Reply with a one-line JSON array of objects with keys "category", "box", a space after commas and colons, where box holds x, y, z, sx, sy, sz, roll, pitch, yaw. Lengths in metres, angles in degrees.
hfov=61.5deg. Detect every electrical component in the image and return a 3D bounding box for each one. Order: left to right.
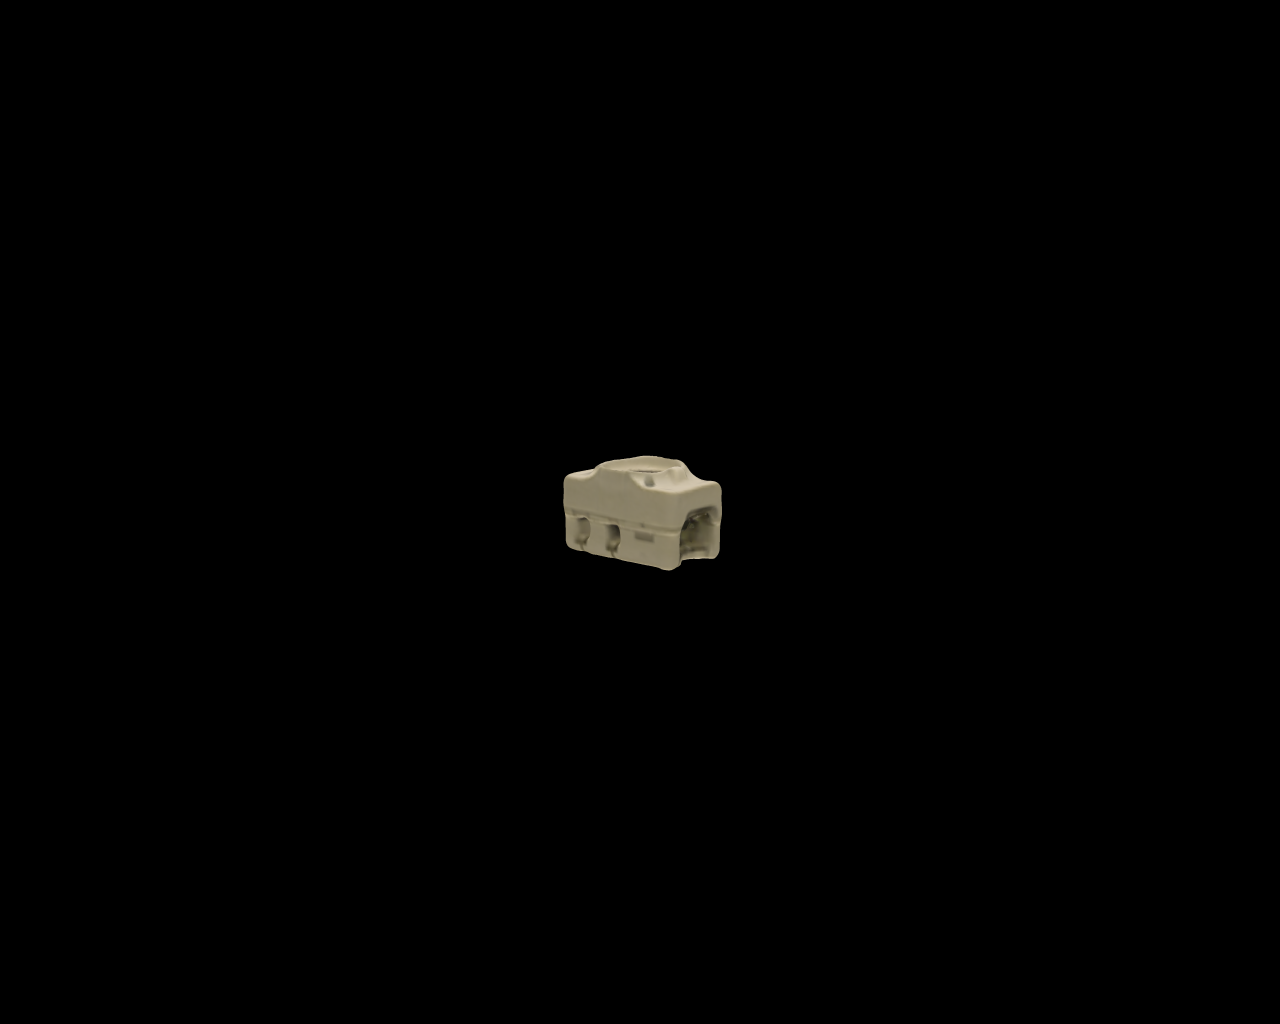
[{"category": "electrical component", "box": [0.001, -0.003, 0.650, 0.089, 0.055, 0.050, 11, 17, 42]}]
